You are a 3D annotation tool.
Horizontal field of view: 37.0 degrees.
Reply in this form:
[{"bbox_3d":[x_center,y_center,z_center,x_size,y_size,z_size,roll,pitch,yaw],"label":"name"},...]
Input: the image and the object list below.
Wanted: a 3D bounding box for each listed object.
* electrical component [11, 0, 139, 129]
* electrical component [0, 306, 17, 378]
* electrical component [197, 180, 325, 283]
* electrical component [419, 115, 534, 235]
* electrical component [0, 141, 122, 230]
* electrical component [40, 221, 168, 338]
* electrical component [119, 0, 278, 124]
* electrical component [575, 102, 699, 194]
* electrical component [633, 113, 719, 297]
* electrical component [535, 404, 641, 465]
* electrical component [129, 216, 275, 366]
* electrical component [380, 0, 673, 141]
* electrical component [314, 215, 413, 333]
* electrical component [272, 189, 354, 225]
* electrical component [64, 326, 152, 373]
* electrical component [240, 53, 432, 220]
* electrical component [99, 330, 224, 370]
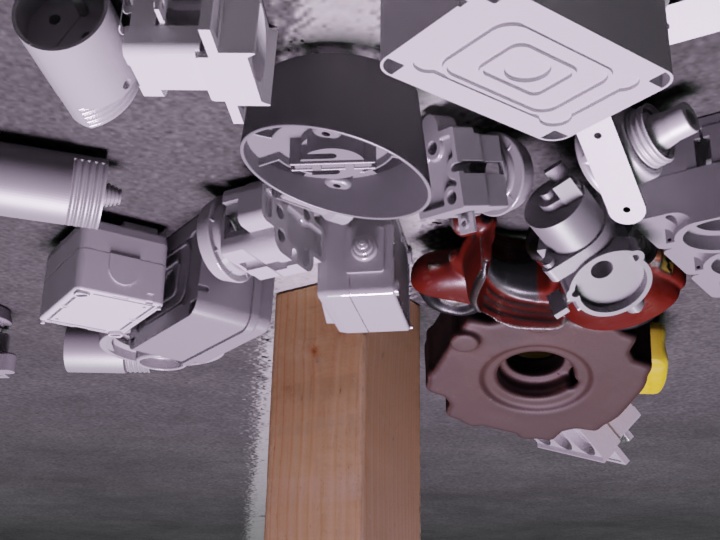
[{"bbox_3d":[-0.128,-0.100,0.508,0.043,0.043,0.081,-1,159,4],"label":"electrical component"},{"bbox_3d":[-0.319,0.059,0.903,0.066,0.055,0.048,-2,159,6],"label":"electrical component"},{"bbox_3d":[-0.066,-0.023,0.683,0.057,0.058,0.078,-12,154,24],"label":"electrical component"},{"bbox_3d":[0.063,-0.054,0.603,0.055,0.066,0.048,-4,174,-37],"label":"electrical component"},{"bbox_3d":[-0.183,-0.049,0.638,0.081,0.043,0.043,8,157,-18],"label":"electrical component"},{"bbox_3d":[-0.182,0.006,0.754,0.062,0.061,0.096,14,155,-30],"label":"electrical component"},{"bbox_3d":[-0.074,-0.105,0.496,0.064,0.042,0.081,2,158,6],"label":"electrical component"},{"bbox_3d":[0.151,-0.069,0.580,0.062,0.048,0.048,-27,146,37],"label":"electrical component"},{"bbox_3d":[0.230,-0.033,0.643,0.089,0.061,0.150,-13,155,32],"label":"electrical component"},{"bbox_3d":[0.207,0.139,1.028,0.078,0.063,0.121,50,164,-11],"label":"electrical component"},{"bbox_3d":[-0.111,0.016,0.758,0.057,0.078,0.113,18,153,-30],"label":"electrical component"},{"bbox_3d":[0.071,-0.108,0.460,0.113,0.057,0.078,16,154,-34],"label":"electrical component"},{"bbox_3d":[0.000,0.000,0.734,0.061,0.061,0.096,-3,158,9],"label":"electrical component"},{"bbox_3d":[-0.024,-0.052,0.635,0.046,0.040,0.040,17,154,-22],"label":"electrical component"},{"bbox_3d":[-0.213,0.068,0.940,0.081,0.043,0.043,1,159,-2],"label":"electrical component"},{"bbox_3d":[-0.013,-0.066,0.561,0.099,0.064,0.099,0,158,0],"label":"electrical component"},{"bbox_3d":[-0.156,0.046,0.858,0.108,0.060,0.108,1,159,0],"label":"electrical component"}]
